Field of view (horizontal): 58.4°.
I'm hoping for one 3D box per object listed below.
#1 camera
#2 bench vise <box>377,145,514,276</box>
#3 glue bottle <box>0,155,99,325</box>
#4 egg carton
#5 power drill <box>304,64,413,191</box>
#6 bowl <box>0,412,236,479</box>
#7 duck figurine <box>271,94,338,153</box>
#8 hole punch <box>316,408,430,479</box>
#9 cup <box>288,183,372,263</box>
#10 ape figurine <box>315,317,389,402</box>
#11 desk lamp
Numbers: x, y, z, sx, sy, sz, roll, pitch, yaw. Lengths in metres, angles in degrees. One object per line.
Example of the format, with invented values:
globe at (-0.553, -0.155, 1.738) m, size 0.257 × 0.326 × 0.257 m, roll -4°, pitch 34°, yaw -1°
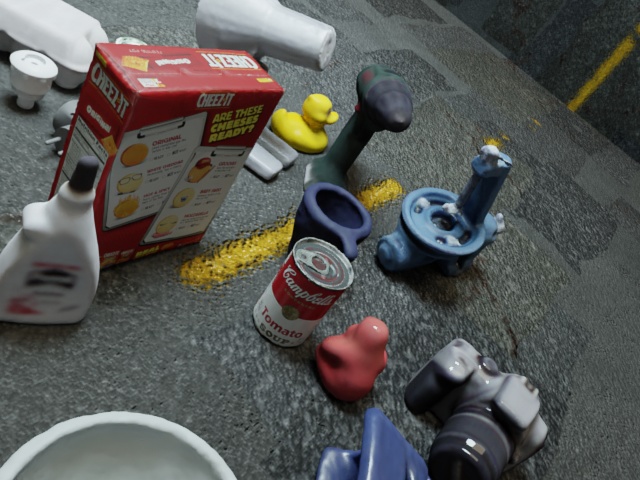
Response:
camera at (0.159, 0.186, 0.592) m, size 0.143 × 0.100 × 0.137 m, roll 45°, pitch 35°, yaw 13°
bench vise at (0.198, -0.047, 0.798) m, size 0.121 × 0.219 × 0.208 m, roll 47°, pitch 36°, yaw 17°
glue bottle at (-0.200, 0.001, 0.440) m, size 0.078 × 0.173 × 0.037 m, roll 5°, pitch 44°, yaw -37°
egg carton at (-0.345, -0.258, 0.717) m, size 0.150 × 0.069 × 0.107 m, roll 26°, pitch 35°, yaw -14°
power drill at (0.058, -0.147, 0.808) m, size 0.076 × 0.208 × 0.229 m, roll 24°, pitch 36°, yaw -16°
bowl at (-0.130, 0.197, 0.353) m, size 0.168 × 0.074 × 0.167 m, roll 23°, pitch 36°, yaw -18°
duck figurine at (-0.019, -0.193, 0.905) m, size 0.105 × 0.086 × 0.077 m, roll 11°, pitch 41°, yaw -31°
hole punch at (0.055, 0.212, 0.481) m, size 0.101 × 0.091 × 0.108 m, roll 29°, pitch 35°, yaw -10°
cup at (0.006, 0.002, 0.686) m, size 0.092 × 0.095 × 0.117 m, roll 12°, pitch 41°, yaw -30°
ape figurine at (0.040, 0.114, 0.584) m, size 0.078 × 0.092 × 0.076 m, roll 26°, pitch 35°, yaw -13°
desk lamp at (-0.084, -0.231, 0.782) m, size 0.203 × 0.213 × 0.118 m, roll 37°, pitch 34°, yaw 2°
